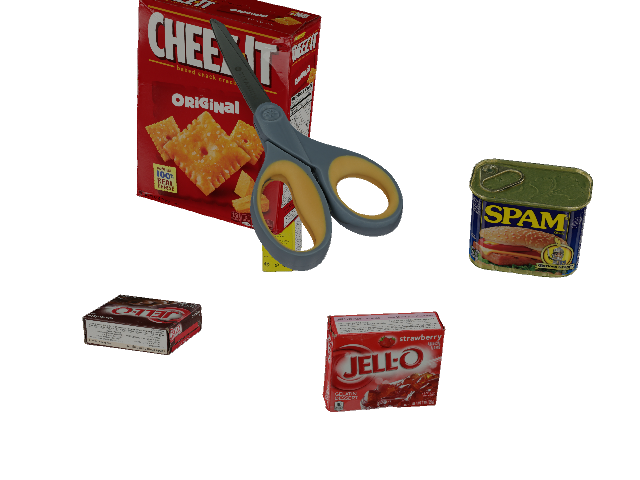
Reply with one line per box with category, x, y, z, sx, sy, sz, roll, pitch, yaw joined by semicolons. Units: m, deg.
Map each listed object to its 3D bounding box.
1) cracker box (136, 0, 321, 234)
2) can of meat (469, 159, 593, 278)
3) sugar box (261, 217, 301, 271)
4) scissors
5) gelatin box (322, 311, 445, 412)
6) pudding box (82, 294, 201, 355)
cracker box;-0.095;-0.126;1.040;0.164;0.214;0.072;17;33;17
can of meat;0.180;-0.018;0.930;0.102;0.084;0.057;8;41;13
sugar box;-0.048;-0.060;1.276;0.048;0.176;0.093;-1;23;5
scissors;-0.010;-0.067;0.638;0.096;0.202;0.016;-3;-37;-10
gelatin box;0.048;0.094;0.828;0.089;0.073;0.030;-2;29;-9
pudding box;-0.208;0.098;1.253;0.114;0.039;0.090;3;14;18
